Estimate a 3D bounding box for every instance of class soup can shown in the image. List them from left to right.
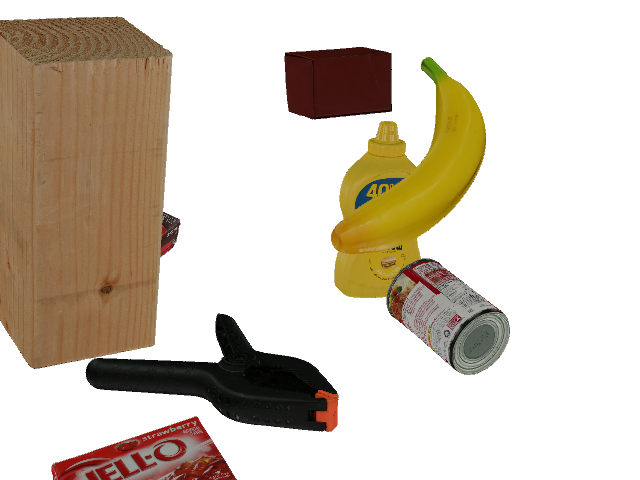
[{"bbox_3d":[0.117,0.069,0.978,0.068,0.068,0.102,0,26,-34],"label":"soup can"}]

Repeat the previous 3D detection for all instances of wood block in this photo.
[{"bbox_3d":[-0.159,-0.032,0.695,0.090,0.206,0.090,-9,30,-31],"label":"wood block"}]

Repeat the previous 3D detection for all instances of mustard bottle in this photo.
[{"bbox_3d":[0.068,-0.035,1.167,0.096,0.192,0.058,-3,19,-19],"label":"mustard bottle"}]

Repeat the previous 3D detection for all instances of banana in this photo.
[{"bbox_3d":[0.071,-0.050,0.731,0.070,0.197,0.037,19,-41,11],"label":"banana"}]

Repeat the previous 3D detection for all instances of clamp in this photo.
[{"bbox_3d":[-0.065,0.109,0.887,0.210,0.036,0.164,11,20,31],"label":"clamp"}]

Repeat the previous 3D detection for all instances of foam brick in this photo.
[{"bbox_3d":[0.016,-0.134,0.905,0.078,0.051,0.053,-9,19,-25],"label":"foam brick"}]

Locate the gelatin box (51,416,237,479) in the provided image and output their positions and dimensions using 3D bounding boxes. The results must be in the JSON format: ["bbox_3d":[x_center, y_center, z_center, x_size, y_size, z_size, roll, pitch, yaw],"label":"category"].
[{"bbox_3d":[-0.095,0.138,0.584,0.089,0.030,0.073,-15,28,-20],"label":"gelatin box"}]

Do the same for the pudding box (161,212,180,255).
[{"bbox_3d":[-0.205,-0.012,1.022,0.113,0.039,0.090,23,27,12],"label":"pudding box"}]
